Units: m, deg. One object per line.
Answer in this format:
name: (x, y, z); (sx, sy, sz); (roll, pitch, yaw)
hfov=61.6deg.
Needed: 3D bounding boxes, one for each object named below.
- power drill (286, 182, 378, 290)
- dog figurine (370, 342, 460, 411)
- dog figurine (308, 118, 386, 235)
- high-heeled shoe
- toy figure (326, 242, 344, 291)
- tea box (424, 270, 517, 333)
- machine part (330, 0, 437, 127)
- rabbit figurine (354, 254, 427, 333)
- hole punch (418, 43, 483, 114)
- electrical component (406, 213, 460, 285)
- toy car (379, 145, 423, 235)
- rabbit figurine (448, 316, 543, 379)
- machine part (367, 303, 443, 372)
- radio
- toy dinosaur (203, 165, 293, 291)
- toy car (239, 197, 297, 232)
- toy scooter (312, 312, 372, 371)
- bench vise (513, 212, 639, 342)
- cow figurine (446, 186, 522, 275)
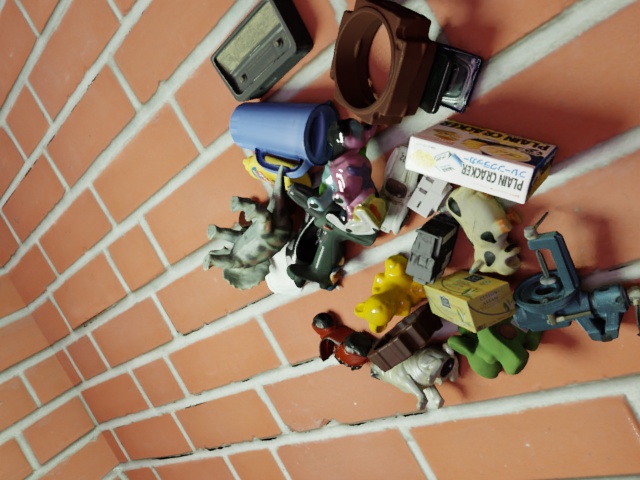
power drill: (-0.002, -0.004, 1.194); (0.232, 0.086, 0.207); (19, 104, -19)
dog figurine: (0.212, 0.281, 1.250); (0.191, 0.121, 0.172); (31, 92, 44)
dog figurine: (0.077, -0.142, 1.104); (0.191, 0.219, 0.109); (35, 154, -31)
high-heeled shoe: (-0.010, -0.002, 1.262); (0.145, 0.086, 0.248); (6, 96, 56)
toy figure: (0.023, 0.065, 1.307); (0.064, 0.058, 0.154); (49, 141, 48)
tea box: (0.289, 0.115, 1.052); (0.068, 0.098, 0.170); (70, 165, -10)
machine part: (0.107, -0.329, 0.994); (0.201, 0.087, 0.201); (48, 137, 41)
rabbit figurine: (0.141, 0.130, 1.173); (0.122, 0.173, 0.162); (46, 126, 5)
hole punch: (0.222, -0.297, 0.983); (0.116, 0.092, 0.142); (52, 141, 44)
electrical component: (0.229, 0.024, 1.095); (0.058, 0.115, 0.134); (25, 122, 28)
toy car: (0.162, -0.101, 1.124); (0.074, 0.056, 0.201); (30, 125, 22)
rabbit figurine: (0.345, 0.225, 1.104); (0.159, 0.121, 0.170); (27, 140, 16)
machine part: (0.187, 0.217, 1.182); (0.056, 0.179, 0.179); (50, 131, 5)
radio: (-0.130, -0.413, 1.185); (0.230, 0.073, 0.131); (-29, 92, 42)
toy dinosaur: (-0.141, -0.009, 1.251); (0.405, 0.192, 0.131); (-37, 52, 35)
toy car: (-0.128, -0.066, 1.348); (0.202, 0.053, 0.089); (-12, 65, 38)
toy scooter: (0.049, 0.276, 1.373); (0.184, 0.075, 0.135); (29, 125, 27)
bench vise: (0.438, 0.075, 0.957); (0.224, 0.129, 0.240); (-12, 112, 44)
cow figurine: (0.315, -0.017, 1.030); (0.195, 0.085, 0.127); (56, 137, 8)
